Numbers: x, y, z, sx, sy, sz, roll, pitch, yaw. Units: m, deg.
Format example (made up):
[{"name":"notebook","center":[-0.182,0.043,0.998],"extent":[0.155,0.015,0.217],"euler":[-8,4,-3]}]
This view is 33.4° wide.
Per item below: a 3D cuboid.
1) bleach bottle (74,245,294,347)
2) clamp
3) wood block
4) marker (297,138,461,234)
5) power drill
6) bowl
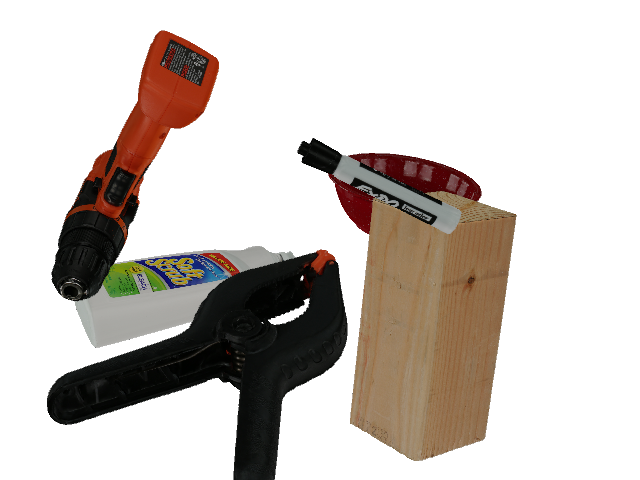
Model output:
[{"name":"bleach bottle","center":[-0.151,0.049,1.226],"extent":[0.250,0.068,0.103],"euler":[-13,36,-20]},{"name":"clamp","center":[-0.033,0.062,0.523],"extent":[0.120,0.039,0.171],"euler":[31,47,28]},{"name":"wood block","center":[0.095,0.070,0.918],"extent":[0.090,0.206,0.090],"euler":[-7,20,-39]},{"name":"marker","center":[0.040,-0.038,0.733],"extent":[0.121,0.020,0.020],"euler":[26,-4,-8]},{"name":"power drill","center":[-0.152,-0.061,0.851],"extent":[0.057,0.188,0.184],"euler":[27,33,-17]},{"name":"bowl","center":[0.085,-0.040,1.118],"extent":[0.162,0.055,0.162],"euler":[6,23,-3]}]
